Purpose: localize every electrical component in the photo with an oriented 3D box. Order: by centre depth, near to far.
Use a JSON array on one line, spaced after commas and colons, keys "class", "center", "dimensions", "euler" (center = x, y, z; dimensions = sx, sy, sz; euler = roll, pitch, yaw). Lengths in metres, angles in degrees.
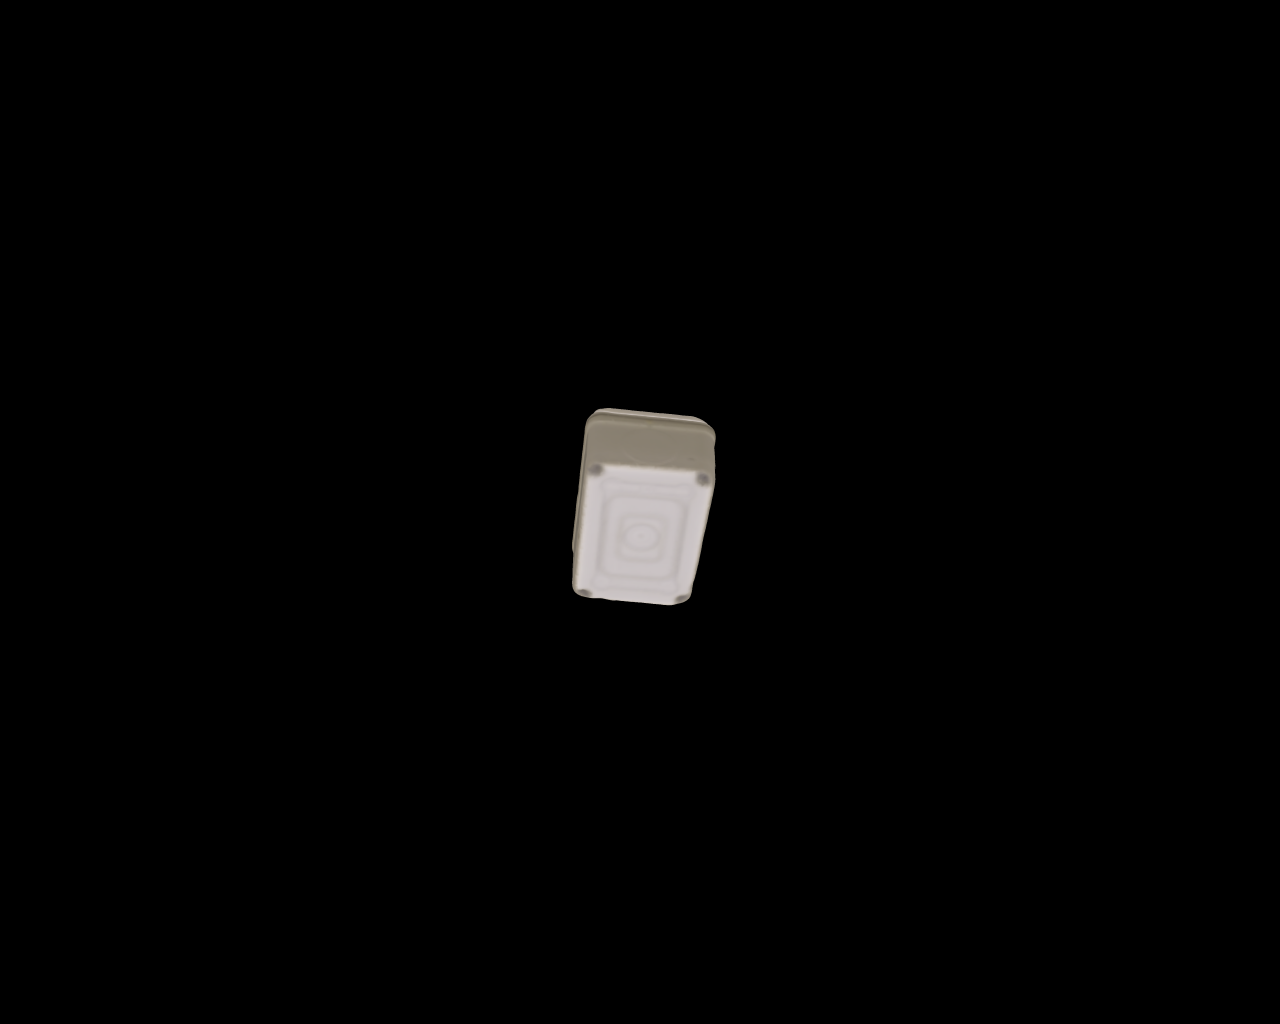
[{"class": "electrical component", "center": [0.001, -0.003, 0.650], "dimensions": [0.078, 0.113, 0.057], "euler": [5, 40, -4]}]
